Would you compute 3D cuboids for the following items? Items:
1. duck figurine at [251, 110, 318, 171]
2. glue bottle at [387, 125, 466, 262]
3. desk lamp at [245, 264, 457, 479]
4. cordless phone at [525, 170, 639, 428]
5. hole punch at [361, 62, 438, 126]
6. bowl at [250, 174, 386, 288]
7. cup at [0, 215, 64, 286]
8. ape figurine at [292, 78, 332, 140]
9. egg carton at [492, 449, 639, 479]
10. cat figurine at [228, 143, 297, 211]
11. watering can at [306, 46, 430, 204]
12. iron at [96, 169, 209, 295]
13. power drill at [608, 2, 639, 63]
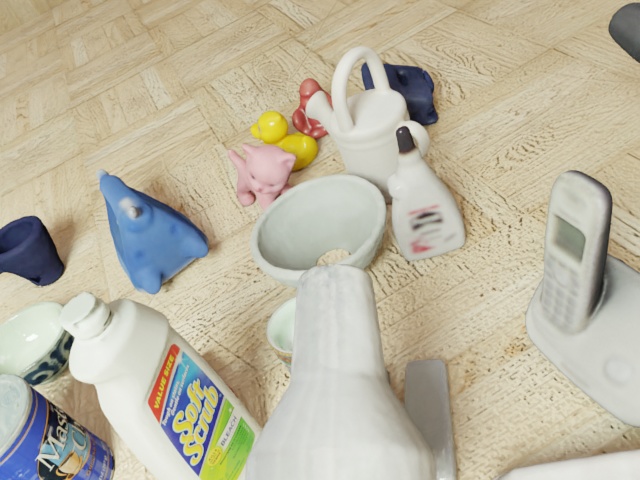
[{"bbox_3d":[-0.059,-0.155,0.867,0.104,0.086,0.077,7,51,31],"label":"duck figurine"},{"bbox_3d":[0.105,-0.050,0.612,0.078,0.173,0.037,-19,42,8],"label":"glue bottle"},{"bbox_3d":[0.031,0.133,0.430,0.117,0.214,0.203,-11,43,16],"label":"desk lamp"},{"bbox_3d":[0.228,0.043,0.446,0.094,0.185,0.147,-34,42,-9],"label":"cordless phone"},{"bbox_3d":[0.117,-0.220,0.843,0.101,0.091,0.108,-16,42,11],"label":"hole punch"},{"bbox_3d":[0.006,0.002,0.681,0.167,0.075,0.167,-14,43,13],"label":"bowl"},{"bbox_3d":[-0.440,0.034,0.853,0.091,0.095,0.118,23,60,41],"label":"cup"},{"bbox_3d":[-0.008,-0.208,0.892,0.077,0.092,0.076,7,51,31],"label":"ape figurine"},{"bbox_3d":[0.191,0.203,0.388,0.150,0.070,0.107,-15,42,12],"label":"egg carton"},{"bbox_3d":[-0.081,-0.095,0.792,0.127,0.118,0.067,24,61,41],"label":"cat figurine"},{"bbox_3d":[0.056,-0.147,0.720,0.172,0.194,0.101,0,47,26],"label":"watering can"},{"bbox_3d":[-0.263,-0.037,0.804,0.119,0.142,0.257,-39,43,-15],"label":"iron"},{"bbox_3d":[0.349,-0.088,0.504,0.076,0.209,0.228,-33,42,-8],"label":"power drill"}]
